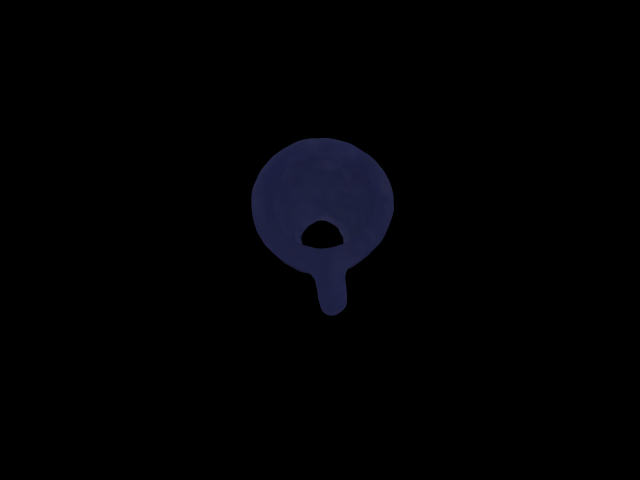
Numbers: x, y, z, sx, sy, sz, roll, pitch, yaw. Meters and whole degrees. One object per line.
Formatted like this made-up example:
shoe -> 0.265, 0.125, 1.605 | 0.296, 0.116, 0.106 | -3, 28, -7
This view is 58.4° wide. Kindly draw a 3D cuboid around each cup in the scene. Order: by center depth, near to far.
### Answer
cup -> 0.004, 0.001, 0.400 | 0.091, 0.095, 0.118 | -7, 70, -2
